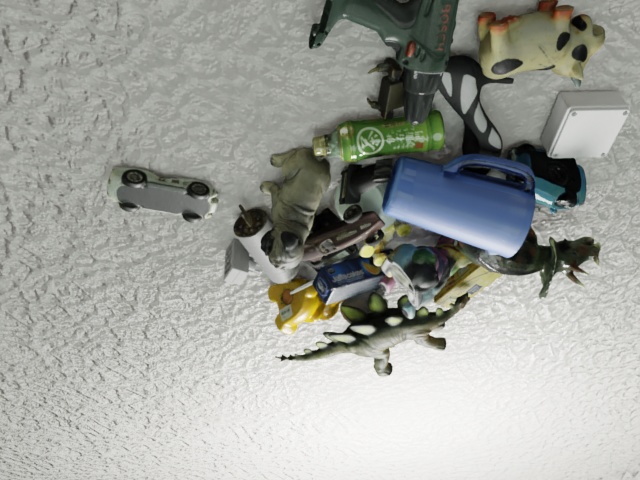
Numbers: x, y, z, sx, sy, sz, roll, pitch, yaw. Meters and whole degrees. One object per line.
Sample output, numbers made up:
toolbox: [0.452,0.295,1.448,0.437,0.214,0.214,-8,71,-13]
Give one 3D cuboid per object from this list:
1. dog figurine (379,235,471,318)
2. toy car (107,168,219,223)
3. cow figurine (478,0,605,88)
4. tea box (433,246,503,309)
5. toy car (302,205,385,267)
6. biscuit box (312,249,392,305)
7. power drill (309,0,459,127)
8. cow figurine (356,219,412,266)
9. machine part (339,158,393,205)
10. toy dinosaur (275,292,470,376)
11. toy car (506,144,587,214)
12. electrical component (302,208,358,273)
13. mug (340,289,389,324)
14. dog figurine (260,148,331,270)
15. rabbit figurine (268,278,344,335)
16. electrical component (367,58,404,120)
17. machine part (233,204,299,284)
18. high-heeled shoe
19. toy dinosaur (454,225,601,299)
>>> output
dog figurine: [0.231,0.042,1.092,0.219,0.109,0.191,-35,153,-22]
toy car: [-0.291,-0.085,1.005,0.202,0.056,0.073,9,130,-18]
cow figurine: [0.336,-0.289,0.810,0.195,0.086,0.127,-13,130,-5]
tea box: [0.325,0.070,1.206,0.068,0.098,0.169,20,134,-24]
toy car: [0.029,-0.002,1.025,0.202,0.053,0.089,-20,127,33]
biscuit box: [0.085,0.077,1.158,0.203,0.059,0.062,-13,146,-33]
power drill: [0.091,-0.287,0.768,0.207,0.086,0.231,12,120,-6]
cow figurine: [0.135,-0.040,1.081,0.068,0.098,0.167,26,111,-25]
machine part: [0.077,-0.108,0.959,0.039,0.084,0.139,19,160,-26]
toy dinosaur: [0.122,0.217,1.235,0.471,0.105,0.198,-29,126,20]
toy car: [0.412,-0.107,1.017,0.162,0.109,0.103,15,152,-9]
electrical component: [-0.002,-0.003,1.122,0.115,0.058,0.134,-29,133,22]
mug: [0.119,0.150,1.290,0.109,0.081,0.107,17,128,-20]
dog figurine: [-0.036,-0.057,0.959,0.121,0.191,0.172,11,134,-18]
rabbit figurine: [-0.014,0.138,1.261,0.162,0.122,0.173,-41,142,21]
electrical component: [0.118,-0.248,0.873,0.078,0.045,0.102,-27,145,-19]
machine part: [-0.108,0.016,1.116,0.079,0.079,0.243,-17,136,13]
high-heeled shoe: [0.235,-0.192,0.918,0.145,0.086,0.248,1,132,-5]
toy dinosaur: [0.359,0.008,1.070,0.405,0.192,0.131,11,134,-19]
